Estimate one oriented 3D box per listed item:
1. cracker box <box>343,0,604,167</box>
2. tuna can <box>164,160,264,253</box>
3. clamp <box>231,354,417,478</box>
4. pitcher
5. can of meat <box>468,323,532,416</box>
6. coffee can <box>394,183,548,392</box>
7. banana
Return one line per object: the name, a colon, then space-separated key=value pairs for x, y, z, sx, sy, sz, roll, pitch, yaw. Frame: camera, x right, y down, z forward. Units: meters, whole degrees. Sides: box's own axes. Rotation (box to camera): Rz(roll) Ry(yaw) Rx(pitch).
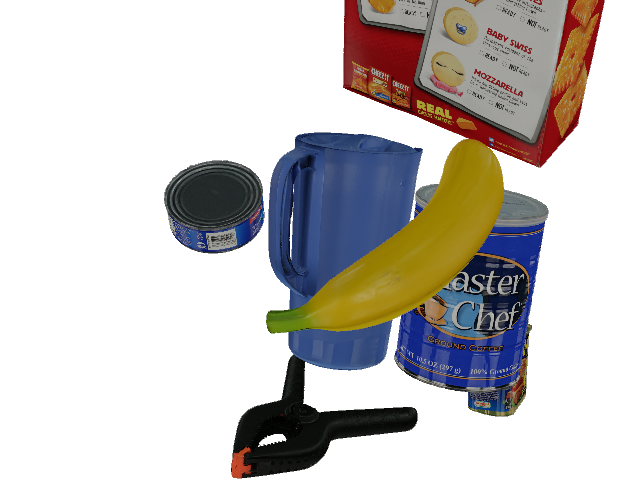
cracker box: x=0.100 y=-0.173 z=0.697 sx=0.164 sy=0.214 sz=0.072 roll=26 pitch=49 yaw=25
tuna can: x=-0.092 y=-0.029 z=0.933 sx=0.086 sy=0.086 sz=0.034 roll=0 pitch=-43 yaw=3
clamp: x=-0.009 y=0.188 z=1.084 sx=0.165 sy=0.036 sz=0.209 roll=19 pitch=28 yaw=25
pitcher: x=0.021 y=0.009 z=1.128 sx=0.149 sy=0.243 sz=0.145 roll=6 pitch=13 yaw=2
can of meat: x=0.197 y=0.140 z=1.181 sx=0.057 sy=0.084 sz=0.102 roll=5 pitch=10 yaw=22
coffee can: x=0.117 y=0.035 z=0.843 sx=0.103 sy=0.140 sz=0.103 roll=6 pitch=16 yaw=-2
banana: x=0.055 y=-0.006 z=0.570 sx=0.070 sy=0.037 sz=0.197 roll=19 pitch=41 yaw=34
